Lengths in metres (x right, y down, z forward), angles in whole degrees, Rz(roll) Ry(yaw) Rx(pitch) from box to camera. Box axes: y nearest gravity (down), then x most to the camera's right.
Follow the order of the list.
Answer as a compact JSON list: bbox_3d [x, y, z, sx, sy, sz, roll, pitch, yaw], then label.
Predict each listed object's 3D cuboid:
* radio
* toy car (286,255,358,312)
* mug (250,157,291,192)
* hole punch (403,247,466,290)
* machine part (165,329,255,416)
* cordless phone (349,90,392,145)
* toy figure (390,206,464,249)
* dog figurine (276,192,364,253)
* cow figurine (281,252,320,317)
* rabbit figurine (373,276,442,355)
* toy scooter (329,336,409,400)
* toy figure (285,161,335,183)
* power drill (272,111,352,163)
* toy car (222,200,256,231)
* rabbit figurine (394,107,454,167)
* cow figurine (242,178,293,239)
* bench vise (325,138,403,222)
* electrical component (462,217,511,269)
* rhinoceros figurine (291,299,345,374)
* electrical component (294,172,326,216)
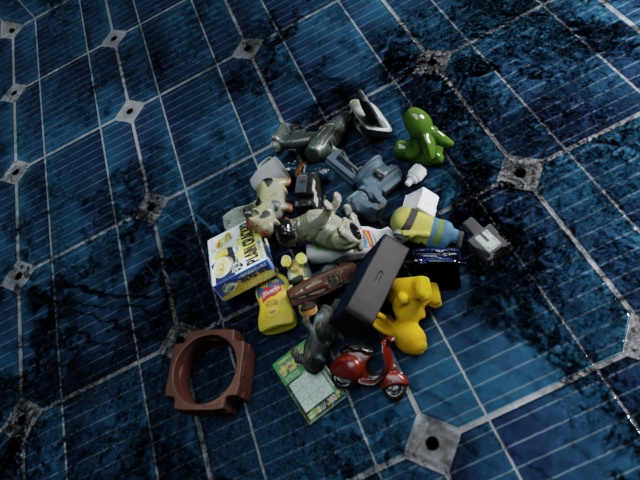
[{"bbox_3d":[0.111,0.107,1.231,0.073,0.131,0.229,34,58,-1],"label":"radio"},{"bbox_3d":[0.012,0.105,1.313,0.202,0.053,0.089,-21,91,-31],"label":"toy car"},{"bbox_3d":[-0.157,-0.192,1.593,0.107,0.080,0.110,-35,61,9],"label":"mug"},{"bbox_3d":[0.279,0.051,1.274,0.142,0.115,0.092,2,54,21],"label":"hole punch"},{"bbox_3d":[-0.267,0.327,1.326,0.202,0.087,0.201,-6,60,16],"label":"machine part"},{"bbox_3d":[0.126,-0.376,1.533,0.089,0.184,0.147,-30,56,7],"label":"cordless phone"},{"bbox_3d":[0.261,-0.026,1.317,0.180,0.082,0.089,11,68,4],"label":"toy figure"},{"bbox_3d":[-0.002,-0.007,1.355,0.190,0.121,0.172,-34,83,29],"label":"dog figurine"},{"bbox_3d":[-0.045,0.119,1.373,0.068,0.098,0.167,-16,76,4],"label":"cow figurine"},{"bbox_3d":[0.195,0.176,1.231,0.162,0.121,0.173,-8,75,19],"label":"rabbit figurine"},{"bbox_3d":[0.112,0.273,1.206,0.184,0.075,0.135,8,96,19],"label":"toy scooter"},{"bbox_3d":[-0.033,-0.198,1.564,0.155,0.064,0.057,9,101,29],"label":"toy figure"},{"bbox_3d":[-0.027,-0.313,1.612,0.208,0.085,0.232,7,46,20],"label":"power drill"},{"bbox_3d":[-0.186,-0.080,1.551,0.202,0.056,0.074,-26,55,5],"label":"toy car"},{"bbox_3d":[0.267,-0.269,1.426,0.121,0.170,0.159,-38,55,-3],"label":"rabbit figurine"},{"bbox_3d":[-0.141,-0.088,1.445,0.127,0.085,0.195,6,51,-12],"label":"cow figurine"},{"bbox_3d":[0.096,-0.163,1.446,0.223,0.128,0.241,-42,73,-16],"label":"bench vise"},{"bbox_3d":[0.394,0.002,1.295,0.075,0.047,0.119,-39,55,-5],"label":"electrical component"},{"bbox_3d":[0.011,0.223,1.270,0.073,0.112,0.190,0,58,53],"label":"rhinoceros figurine"},{"bbox_3d":[-0.029,-0.118,1.469,0.058,0.134,0.115,-6,57,16],"label":"electrical component"}]
